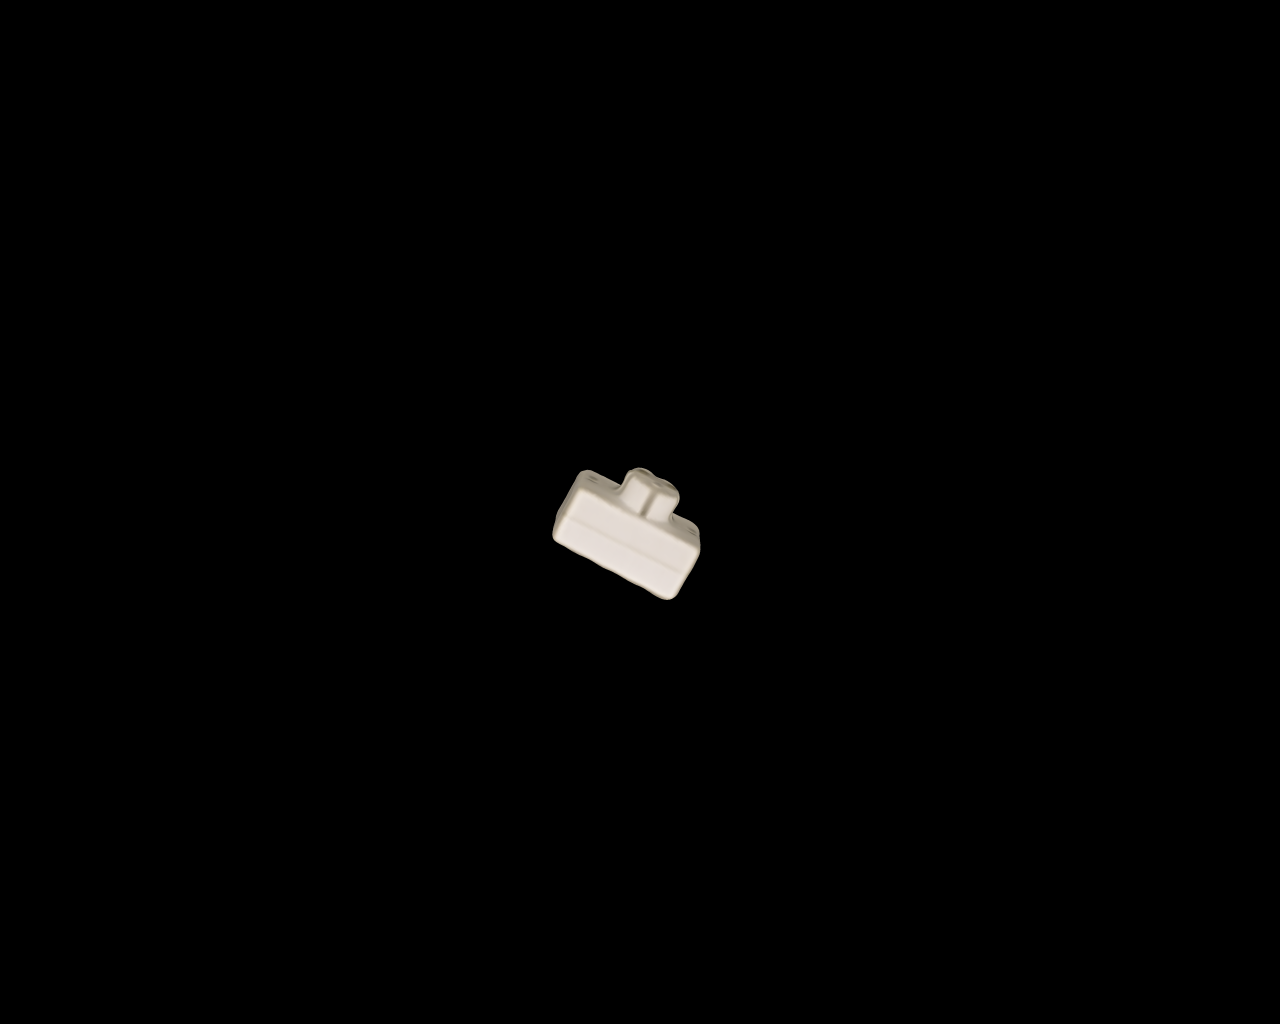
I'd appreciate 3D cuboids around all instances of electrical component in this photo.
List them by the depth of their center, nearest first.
[{"bbox_3d":[0.001,-0.003,0.650,0.083,0.075,0.047,27,14,-7],"label":"electrical component"}]
